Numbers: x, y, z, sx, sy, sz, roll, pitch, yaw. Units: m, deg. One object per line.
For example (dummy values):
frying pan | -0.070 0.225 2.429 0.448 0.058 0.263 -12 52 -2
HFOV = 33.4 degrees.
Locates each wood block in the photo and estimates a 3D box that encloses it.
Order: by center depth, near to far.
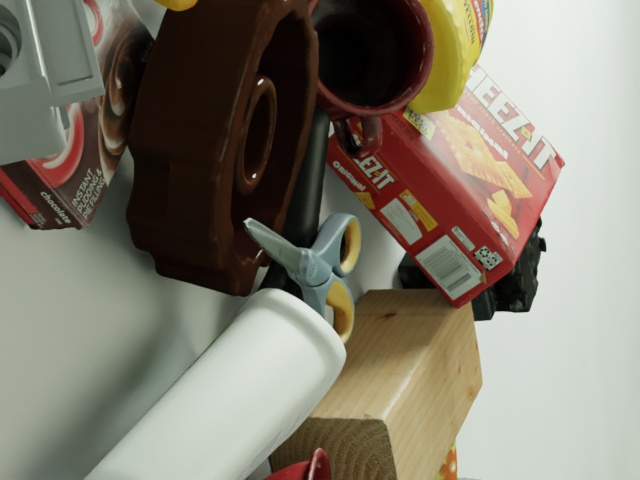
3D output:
wood block | 0.047 0.116 0.781 0.205 0.091 0.090 -44 128 -58

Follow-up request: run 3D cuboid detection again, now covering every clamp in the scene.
clamp | -0.015 0.039 0.703 0.164 0.036 0.210 64 37 -66

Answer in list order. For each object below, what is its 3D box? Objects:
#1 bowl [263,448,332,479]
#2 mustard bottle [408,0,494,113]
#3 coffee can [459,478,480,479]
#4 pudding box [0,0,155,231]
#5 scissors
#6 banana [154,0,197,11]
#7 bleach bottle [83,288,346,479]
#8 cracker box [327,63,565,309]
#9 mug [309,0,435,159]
bowl | -0.025 0.204 0.629 0.162 0.055 0.162 -1 90 -83
mustard bottle | 0.098 -0.174 0.828 0.191 0.058 0.096 -57 135 -58
coffee can | 0.112 0.284 0.901 0.102 0.103 0.140 -12 99 -65
pudding box | -0.121 -0.074 0.483 0.090 0.039 0.113 59 36 -46
scissors | -0.004 0.001 0.632 0.201 0.016 0.096 65 35 -58
banana | -0.080 -0.164 0.529 0.197 0.069 0.037 -86 -165 -60
bleach bottle | -0.076 0.116 0.507 0.103 0.068 0.250 -55 173 31
cracker box | 0.108 -0.067 0.865 0.164 0.072 0.213 48 34 -4
mug | 0.019 -0.111 0.707 0.093 0.082 0.117 -13 93 -20
